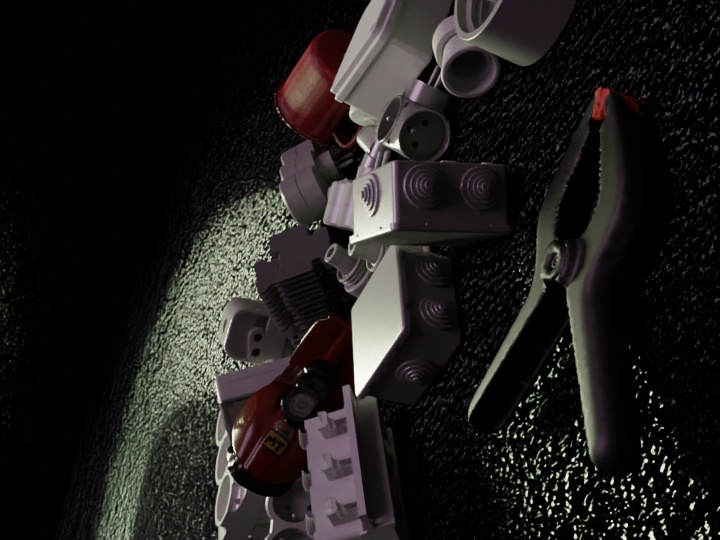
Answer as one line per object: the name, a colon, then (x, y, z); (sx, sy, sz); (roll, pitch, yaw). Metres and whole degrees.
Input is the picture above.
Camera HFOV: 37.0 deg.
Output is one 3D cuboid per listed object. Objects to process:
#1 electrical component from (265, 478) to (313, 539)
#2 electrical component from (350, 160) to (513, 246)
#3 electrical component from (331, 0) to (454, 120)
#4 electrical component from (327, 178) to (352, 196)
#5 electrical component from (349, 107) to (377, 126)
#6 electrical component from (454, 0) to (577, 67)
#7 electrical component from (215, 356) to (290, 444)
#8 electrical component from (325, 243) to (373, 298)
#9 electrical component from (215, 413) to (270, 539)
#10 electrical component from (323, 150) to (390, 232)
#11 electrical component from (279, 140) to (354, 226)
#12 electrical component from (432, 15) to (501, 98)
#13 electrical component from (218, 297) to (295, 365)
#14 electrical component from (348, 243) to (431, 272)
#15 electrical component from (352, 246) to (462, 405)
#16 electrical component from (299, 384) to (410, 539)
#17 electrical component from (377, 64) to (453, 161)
electrical component: (-0.050, 0.247, 0.895); (0.073, 0.052, 0.138); (76, -166, -53)
electrical component: (0.047, -0.045, 0.743); (0.100, 0.100, 0.048); (166, 103, -70)
electrical component: (0.031, -0.204, 0.940); (0.109, 0.056, 0.108); (-44, 22, 58)
electrical component: (-0.012, -0.067, 1.028); (0.046, 0.040, 0.040); (-117, 44, -71)
electrical component: (0.014, -0.173, 1.027); (0.040, 0.040, 0.078); (145, 136, -64)
electrical component: (0.103, -0.202, 0.747); (0.108, 0.060, 0.108); (-166, 90, -72)
electrical component: (-0.086, 0.125, 1.033); (0.061, 0.096, 0.061); (-119, 17, -64)
electrical component: (0.000, 0.000, 0.898); (0.048, 0.062, 0.048); (-44, 27, 30)
electrical component: (-0.109, 0.195, 1.089); (0.150, 0.062, 0.089); (-98, 28, -49)
electrical component: (0.013, -0.068, 0.934); (0.138, 0.052, 0.073); (-164, 88, -72)
electrical component: (-0.039, -0.100, 1.110); (0.074, 0.052, 0.138); (-27, 23, 10)
electrical component: (0.080, -0.163, 0.815); (0.055, 0.045, 0.045); (-98, 28, -50)
electrical component: (-0.091, 0.064, 1.077); (0.059, 0.095, 0.053); (-143, 68, -71)
electrical component: (0.022, -0.013, 0.848); (0.048, 0.062, 0.048); (-166, 90, -72)
electrical component: (0.033, 0.041, 0.797); (0.099, 0.048, 0.099); (-93, 25, -42)
electrical component: (-0.005, 0.157, 0.785); (0.121, 0.063, 0.078); (-99, -11, -51)
electrical component: (0.051, -0.132, 0.881); (0.079, 0.044, 0.077); (-65, 18, 10)
